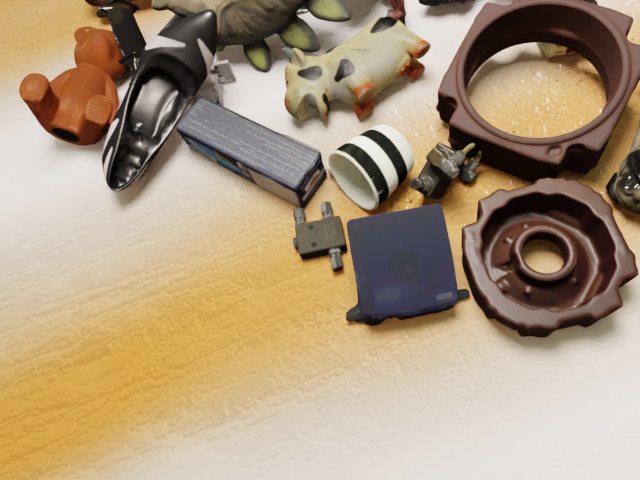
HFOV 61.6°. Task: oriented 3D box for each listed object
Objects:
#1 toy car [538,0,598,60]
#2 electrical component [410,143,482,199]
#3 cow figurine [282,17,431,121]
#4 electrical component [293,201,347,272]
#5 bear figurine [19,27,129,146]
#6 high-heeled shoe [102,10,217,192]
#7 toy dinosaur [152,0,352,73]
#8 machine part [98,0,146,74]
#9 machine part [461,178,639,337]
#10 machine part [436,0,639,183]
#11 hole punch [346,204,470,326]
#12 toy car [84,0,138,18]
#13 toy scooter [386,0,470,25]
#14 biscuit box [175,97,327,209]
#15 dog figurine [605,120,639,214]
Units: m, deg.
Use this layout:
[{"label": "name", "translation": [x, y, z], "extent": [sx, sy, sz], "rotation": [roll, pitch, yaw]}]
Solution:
[{"label": "toy car", "translation": [0.326, -0.337, 0.740], "extent": [0.074, 0.056, 0.202], "rotation": [-8, 63, 14]}, {"label": "electrical component", "translation": [0.150, -0.081, 0.630], "extent": [0.045, 0.102, 0.078], "rotation": [34, 101, 24]}, {"label": "cow figurine", "translation": [0.035, -0.230, 0.723], "extent": [0.195, 0.085, 0.127], "rotation": [-36, 71, -5]}, {"label": "electrical component", "translation": [-0.001, -0.002, 0.655], "extent": [0.063, 0.021, 0.094], "rotation": [-13, 64, 4]}, {"label": "bear figurine", "translation": [-0.327, -0.238, 0.770], "extent": [0.120, 0.132, 0.196], "rotation": [21, 71, -14]}, {"label": "high-heeled shoe", "translation": [-0.210, -0.174, 0.688], "extent": [0.086, 0.248, 0.145], "rotation": [27, 39, -23]}, {"label": "toy dinosaur", "translation": [-0.061, -0.340, 0.706], "extent": [0.472, 0.198, 0.105], "rotation": [-14, 58, 40]}, {"label": "machine part", "translation": [-0.270, -0.286, 0.787], "extent": [0.039, 0.084, 0.139], "rotation": [-26, 89, 30]}, {"label": "machine part", "translation": [0.242, 0.019, 0.585], "extent": [0.179, 0.056, 0.179], "rotation": [-4, 66, 9]}, {"label": "machine part", "translation": [0.257, -0.183, 0.640], "extent": [0.202, 0.087, 0.201], "rotation": [27, 85, 19]}, {"label": "hole punch", "translation": [0.090, 0.026, 0.592], "extent": [0.142, 0.092, 0.116], "rotation": [-10, 67, 1]}, {"label": "toy car", "translation": [-0.287, -0.414, 0.857], "extent": [0.202, 0.089, 0.053], "rotation": [-6, 26, 6]}, {"label": "toy scooter", "translation": [0.149, -0.367, 0.773], "extent": [0.184, 0.075, 0.135], "rotation": [1, 65, 14]}, {"label": "biscuit box", "translation": [-0.091, -0.117, 0.704], "extent": [0.203, 0.059, 0.063], "rotation": [29, 75, 20]}, {"label": "dog figurine", "translation": [0.429, -0.106, 0.602], "extent": [0.172, 0.121, 0.190], "rotation": [13, 85, 14]}]
